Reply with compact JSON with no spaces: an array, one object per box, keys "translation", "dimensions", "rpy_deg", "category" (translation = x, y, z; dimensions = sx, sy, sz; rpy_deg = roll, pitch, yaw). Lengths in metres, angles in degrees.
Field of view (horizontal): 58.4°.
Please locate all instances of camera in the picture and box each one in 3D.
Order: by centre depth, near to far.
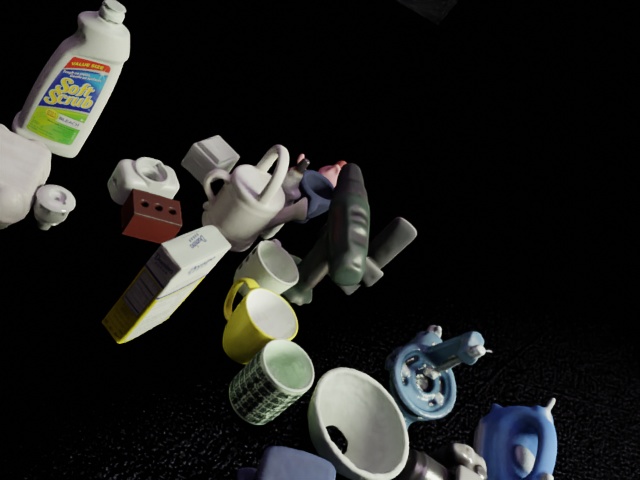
[{"translation":[0.183,0.356,0.849],"dimensions":[0.137,0.100,0.143],"rpy_deg":[38,33,-8],"category":"camera"}]

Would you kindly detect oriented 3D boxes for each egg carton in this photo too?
[{"translation":[-0.414,-0.085,0.739],"dimensions":[0.107,0.069,0.150],"rpy_deg":[25,37,-26],"category":"egg carton"}]

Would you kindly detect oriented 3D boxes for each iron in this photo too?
[{"translation":[0.343,0.377,0.960],"dimensions":[0.119,0.141,0.258],"rpy_deg":[40,33,-5],"category":"iron"}]

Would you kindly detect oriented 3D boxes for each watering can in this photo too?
[{"translation":[-0.101,-0.076,0.949],"dimensions":[0.173,0.193,0.100],"rpy_deg":[8,47,-42],"category":"watering can"}]

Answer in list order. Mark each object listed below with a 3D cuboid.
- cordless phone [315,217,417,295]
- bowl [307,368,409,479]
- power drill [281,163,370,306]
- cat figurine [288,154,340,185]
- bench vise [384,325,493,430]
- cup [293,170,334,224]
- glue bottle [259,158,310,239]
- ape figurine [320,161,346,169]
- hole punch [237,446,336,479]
[{"translation":[0.082,0.000,1.068],"dimensions":[0.148,0.184,0.094],"rpy_deg":[40,33,-4],"category":"cordless phone"},{"translation":[0.042,0.273,0.817],"dimensions":[0.168,0.074,0.167],"rpy_deg":[28,36,-22],"category":"bowl"},{"translation":[0.009,0.003,0.964],"dimensions":[0.076,0.208,0.229],"rpy_deg":[24,37,-27],"category":"power drill"},{"translation":[-0.005,-0.127,1.181],"dimensions":[0.128,0.117,0.067],"rpy_deg":[36,33,-12],"category":"cat figurine"},{"translation":[0.178,0.189,0.924],"dimensions":[0.122,0.219,0.207],"rpy_deg":[30,35,-19],"category":"bench vise"},{"translation":[-0.027,-0.068,1.112],"dimensions":[0.092,0.094,0.118],"rpy_deg":[33,34,-15],"category":"cup"},{"translation":[-0.070,-0.081,1.008],"dimensions":[0.078,0.173,0.037],"rpy_deg":[47,33,6],"category":"glue bottle"},{"translation":[0.032,-0.135,1.254],"dimensions":[0.078,0.092,0.076],"rpy_deg":[47,33,6],"category":"ape figurine"},{"translation":[-0.038,0.310,0.674],"dimensions":[0.109,0.091,0.101],"rpy_deg":[26,36,-25],"category":"hole punch"}]
